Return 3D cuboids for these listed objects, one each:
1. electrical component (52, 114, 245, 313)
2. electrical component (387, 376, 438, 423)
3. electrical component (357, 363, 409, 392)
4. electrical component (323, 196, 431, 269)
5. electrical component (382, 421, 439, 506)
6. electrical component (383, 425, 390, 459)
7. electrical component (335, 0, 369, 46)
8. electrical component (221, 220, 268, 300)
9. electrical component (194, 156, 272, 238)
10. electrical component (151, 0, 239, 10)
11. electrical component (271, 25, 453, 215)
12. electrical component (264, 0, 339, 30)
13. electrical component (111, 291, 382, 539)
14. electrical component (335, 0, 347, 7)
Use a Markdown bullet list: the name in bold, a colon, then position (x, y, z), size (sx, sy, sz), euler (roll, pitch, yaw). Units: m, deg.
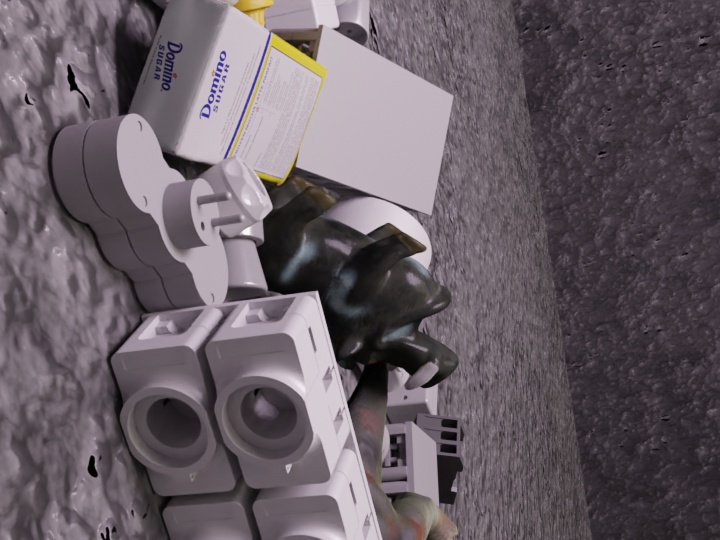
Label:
- **electrical component**: position (-0.100, -0.029, 0.586), size (0.138, 0.074, 0.052), euler (63, 24, -49)
- **electrical component**: position (0.047, 0.101, 1.089), size (0.075, 0.047, 0.083), euler (66, 22, -45)
- **electrical component**: position (0.017, 0.062, 1.009), size (0.077, 0.044, 0.079), euler (64, 24, -47)
- **electrical component**: position (0.000, 0.000, 0.873), size (0.060, 0.108, 0.108), euler (-74, 152, -43)
- **electrical component**: position (0.030, 0.218, 0.944), size (0.089, 0.062, 0.150), euler (49, 36, -62)
- **electrical component**: position (-0.004, 0.140, 0.879), size (0.047, 0.055, 0.055), euler (33, 51, -74)
- **electrical component**: position (-0.018, -0.267, 1.046), size (0.079, 0.044, 0.077), euler (58, 29, -56)
- **electrical component**: position (-0.083, -0.012, 0.691), size (0.045, 0.045, 0.055), euler (31, 52, -70)
- **electrical component**: position (-0.088, -0.038, 0.652), size (0.043, 0.062, 0.043), euler (58, 8, -13)
- **electrical component**: position (-0.110, -0.192, 0.667), size (0.057, 0.058, 0.078), euler (19, 64, -76)
- **electrical component**: position (-0.007, -0.116, 0.867), size (0.186, 0.060, 0.105), euler (15, 85, -54)
- **electrical component**: position (-0.054, -0.235, 0.900), size (0.065, 0.047, 0.076), euler (-50, 130, -69)
- **electrical component**: position (-0.059, 0.114, 0.604), size (0.060, 0.105, 0.186), euler (-62, 141, -64)
- **electrical component**: position (-0.036, -0.272, 0.965), size (0.057, 0.058, 0.078), euler (59, 28, -49)
